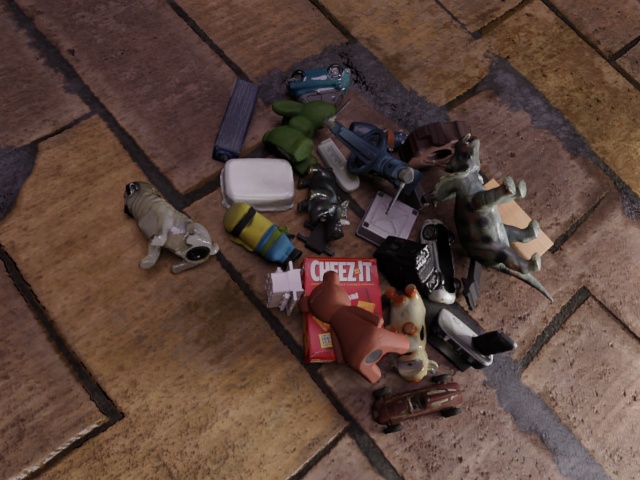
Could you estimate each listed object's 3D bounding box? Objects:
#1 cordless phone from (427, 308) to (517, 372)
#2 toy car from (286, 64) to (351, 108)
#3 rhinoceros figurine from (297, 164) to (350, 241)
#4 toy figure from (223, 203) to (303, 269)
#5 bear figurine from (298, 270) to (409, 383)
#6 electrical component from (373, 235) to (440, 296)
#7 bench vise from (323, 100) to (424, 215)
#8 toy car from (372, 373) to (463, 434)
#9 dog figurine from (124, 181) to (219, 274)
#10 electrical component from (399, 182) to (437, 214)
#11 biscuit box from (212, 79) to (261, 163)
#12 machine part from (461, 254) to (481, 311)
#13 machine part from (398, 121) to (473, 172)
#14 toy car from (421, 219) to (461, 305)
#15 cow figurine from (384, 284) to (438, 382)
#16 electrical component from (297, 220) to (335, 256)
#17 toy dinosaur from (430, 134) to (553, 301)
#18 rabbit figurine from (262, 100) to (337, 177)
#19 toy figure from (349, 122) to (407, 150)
[{"bbox_3d":[0.311,0.196,1.105,0.146,0.184,0.089,42,70,6],"label":"cordless phone"},{"bbox_3d":[0.001,-0.362,1.314,0.162,0.109,0.103,-10,88,-7],"label":"toy car"},{"bbox_3d":[0.010,-0.083,1.205,0.112,0.073,0.190,12,50,-28],"label":"rhinoceros figurine"},{"bbox_3d":[-0.122,-0.012,1.144,0.180,0.089,0.082,37,60,7],"label":"toy figure"},{"bbox_3d":[0.056,0.162,1.033,0.120,0.131,0.196,-49,48,7],"label":"bear figurine"},{"bbox_3d":[0.181,0.053,1.162,0.058,0.134,0.114,-46,127,-27],"label":"electrical component"},{"bbox_3d":[0.109,-0.190,1.193,0.240,0.129,0.224,33,19,-27],"label":"bench vise"},{"bbox_3d":[0.203,0.331,1.097,0.202,0.053,0.089,-8,67,-15],"label":"toy car"},{"bbox_3d":[-0.311,-0.041,1.118,0.172,0.121,0.191,15,41,-43],"label":"dog figurine"},{"bbox_3d":[0.230,-0.098,1.259,0.045,0.102,0.078,-20,83,-24],"label":"electrical component"},{"bbox_3d":[-0.195,-0.275,1.253,0.063,0.059,0.202,17,65,-7],"label":"biscuit box"},{"bbox_3d":[0.350,0.085,1.226,0.039,0.084,0.139,-5,47,33],"label":"machine part"},{"bbox_3d":[0.278,-0.218,1.280,0.179,0.179,0.056,-8,73,-16],"label":"machine part"},{"bbox_3d":[0.271,0.046,1.222,0.073,0.056,0.202,16,61,-36],"label":"toy car"},{"bbox_3d":[0.187,0.203,1.119,0.086,0.127,0.195,-17,46,25],"label":"cow figurine"},{"bbox_3d":[-0.002,-0.004,1.205,0.094,0.021,0.063,29,64,0],"label":"electrical component"},{"bbox_3d":[0.366,-0.027,1.178,0.131,0.192,0.404,-34,108,-49],"label":"toy dinosaur"},{"bbox_3d":[-0.040,-0.257,1.253,0.159,0.121,0.170,36,78,27],"label":"rabbit figurine"},{"bbox_3d":[0.147,-0.254,1.325,0.154,0.058,0.064,10,72,-14],"label":"toy figure"}]
